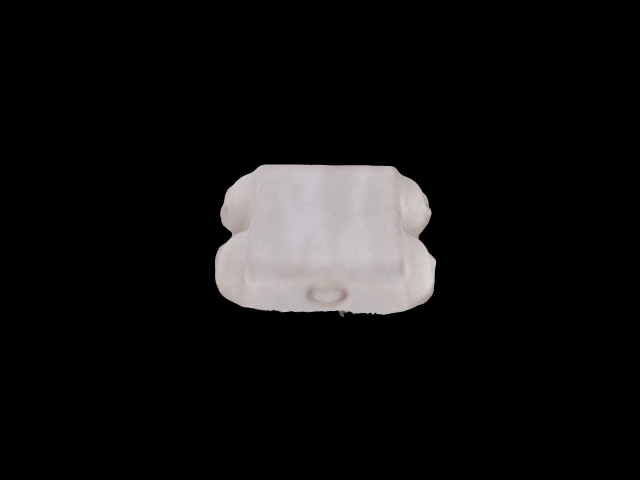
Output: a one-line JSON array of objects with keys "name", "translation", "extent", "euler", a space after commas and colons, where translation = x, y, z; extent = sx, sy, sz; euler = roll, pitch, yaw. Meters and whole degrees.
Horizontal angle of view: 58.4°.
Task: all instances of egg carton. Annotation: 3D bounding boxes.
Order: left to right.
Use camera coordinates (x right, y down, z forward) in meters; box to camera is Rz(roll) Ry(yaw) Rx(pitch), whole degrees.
[{"name": "egg carton", "translation": [0.004, 0.001, 0.400], "extent": [0.150, 0.069, 0.107], "euler": [0, 58, 0]}]
